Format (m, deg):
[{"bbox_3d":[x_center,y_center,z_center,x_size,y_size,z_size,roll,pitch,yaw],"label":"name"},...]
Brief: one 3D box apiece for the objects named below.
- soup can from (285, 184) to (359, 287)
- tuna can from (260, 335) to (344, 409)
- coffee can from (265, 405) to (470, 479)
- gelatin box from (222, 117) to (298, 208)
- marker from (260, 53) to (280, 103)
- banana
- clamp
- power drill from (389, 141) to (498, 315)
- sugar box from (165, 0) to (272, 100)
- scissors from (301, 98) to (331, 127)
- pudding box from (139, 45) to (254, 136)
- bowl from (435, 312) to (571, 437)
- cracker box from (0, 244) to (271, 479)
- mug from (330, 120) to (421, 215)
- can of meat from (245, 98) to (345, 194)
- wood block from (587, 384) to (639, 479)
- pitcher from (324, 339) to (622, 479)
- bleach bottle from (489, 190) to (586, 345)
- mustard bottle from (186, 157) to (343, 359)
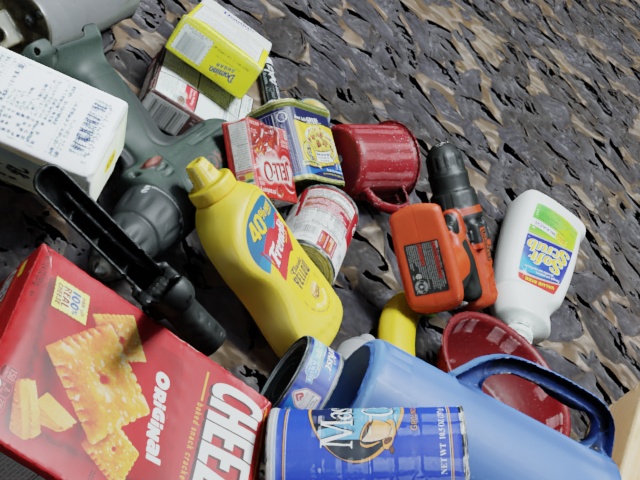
[{"bbox_3d":[-0.007,0.001,1.012,0.068,0.069,0.102,37,35,-9],"label":"soup can"},{"bbox_3d":[-0.019,0.119,0.856,0.033,0.086,0.086,34,35,-10],"label":"tuna can"},{"bbox_3d":[0.034,0.172,0.772,0.140,0.103,0.103,-2,42,3],"label":"coffee can"},{"bbox_3d":[-0.053,-0.069,0.982,0.089,0.030,0.073,9,71,-68],"label":"gelatin box"},{"bbox_3d":[-0.058,-0.181,1.201,0.020,0.020,0.121,18,41,-31],"label":"marker"},{"bbox_3d":[0.083,0.105,1.017,0.069,0.037,0.197,34,35,-13],"label":"banana"},{"bbox_3d":[-0.113,0.040,0.785,0.165,0.036,0.210,37,-12,37],"label":"clamp"},{"bbox_3d":[0.127,-0.008,1.081,0.187,0.057,0.184,-18,93,-67],"label":"power drill"},{"bbox_3d":[-0.102,-0.203,1.115,0.093,0.048,0.176,35,13,-9],"label":"sugar box"},{"bbox_3d":[-0.031,-0.118,1.164,0.201,0.016,0.096,-6,55,-48],"label":"scissors"},{"bbox_3d":[-0.123,-0.134,1.069,0.113,0.039,0.090,31,33,-21],"label":"pudding box"},{"bbox_3d":[0.165,0.150,1.034,0.162,0.055,0.162,26,37,-23],"label":"bowl"},{"bbox_3d":[-0.139,0.127,0.718,0.213,0.072,0.164,38,34,-22],"label":"cracker box"},{"bbox_3d":[0.052,-0.073,1.134,0.081,0.093,0.117,-4,55,-41],"label":"mug"},{"bbox_3d":[-0.022,-0.088,1.074,0.101,0.058,0.084,6,66,-60],"label":"can of meat"},{"bbox_3d":[0.308,0.240,1.050,0.090,0.091,0.205,43,34,2],"label":"wood block"},{"bbox_3d":[0.124,0.176,0.891,0.242,0.145,0.149,32,41,-10],"label":"pitcher"},{"bbox_3d":[0.246,0.045,1.226,0.102,0.068,0.250,36,37,-9],"label":"bleach bottle"},{"bbox_3d":[-0.053,0.011,0.908,0.191,0.058,0.096,56,30,-20],"label":"mustard bottle"}]
